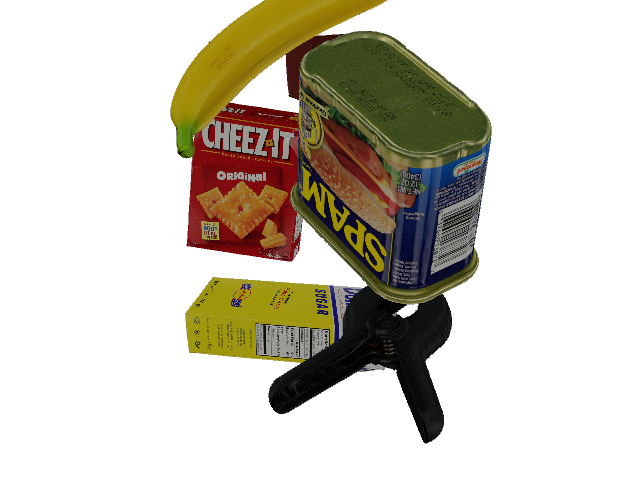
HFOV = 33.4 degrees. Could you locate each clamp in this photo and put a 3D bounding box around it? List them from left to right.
[{"bbox_3d":[0.054,0.077,0.750,0.120,0.039,0.171,19,44,24],"label":"clamp"}]

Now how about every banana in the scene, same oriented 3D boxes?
[{"bbox_3d":[-0.029,-0.127,0.697,0.070,0.197,0.037,42,-12,32],"label":"banana"}]

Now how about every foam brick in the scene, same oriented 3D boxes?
[{"bbox_3d":[0.016,-0.147,0.908,0.078,0.051,0.053,-9,20,-25],"label":"foam brick"}]

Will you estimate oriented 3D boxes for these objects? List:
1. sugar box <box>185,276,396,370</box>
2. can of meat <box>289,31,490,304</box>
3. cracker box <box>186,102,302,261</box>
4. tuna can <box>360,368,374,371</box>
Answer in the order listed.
[{"bbox_3d":[-0.023,0.071,0.952,0.176,0.048,0.093,1,20,10],"label":"sugar box"},{"bbox_3d":[0.030,-0.036,0.491,0.057,0.084,0.102,-24,49,-25],"label":"can of meat"},{"bbox_3d":[-0.105,-0.085,1.567,0.164,0.214,0.072,9,21,7],"label":"cracker box"},{"bbox_3d":[0.040,0.103,1.152,0.086,0.034,0.086,0,29,0],"label":"tuna can"}]
